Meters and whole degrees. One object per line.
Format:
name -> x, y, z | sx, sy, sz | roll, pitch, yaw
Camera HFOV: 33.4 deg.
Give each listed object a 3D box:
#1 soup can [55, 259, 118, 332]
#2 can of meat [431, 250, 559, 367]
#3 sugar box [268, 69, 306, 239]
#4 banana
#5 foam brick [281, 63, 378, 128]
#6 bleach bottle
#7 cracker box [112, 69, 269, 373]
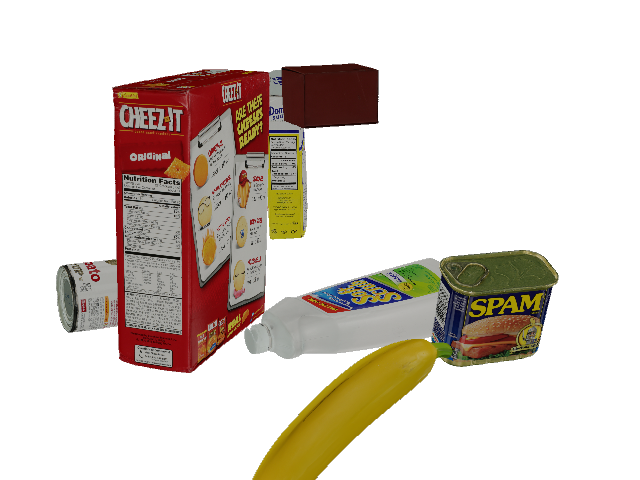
soup can -> -0.203, 0.052, 1.055 | 0.102, 0.068, 0.069 | -6, 3, -27
can of meat -> 0.152, 0.061, 0.950 | 0.102, 0.084, 0.057 | -5, 33, -16
sugar box -> -0.040, -0.099, 1.225 | 0.048, 0.176, 0.093 | -3, 26, 2
banana -> 0.013, 0.128, 0.723 | 0.037, 0.197, 0.069 | 44, -9, 42
foam brick -> 0.009, -0.134, 0.988 | 0.078, 0.051, 0.053 | -6, 18, -23
bleach bottle -> 0.039, 0.086, 1.181 | 0.250, 0.068, 0.103 | -13, 31, -25
cracker box -> -0.100, -0.023, 0.851 | 0.072, 0.214, 0.164 | 5, 15, 17
